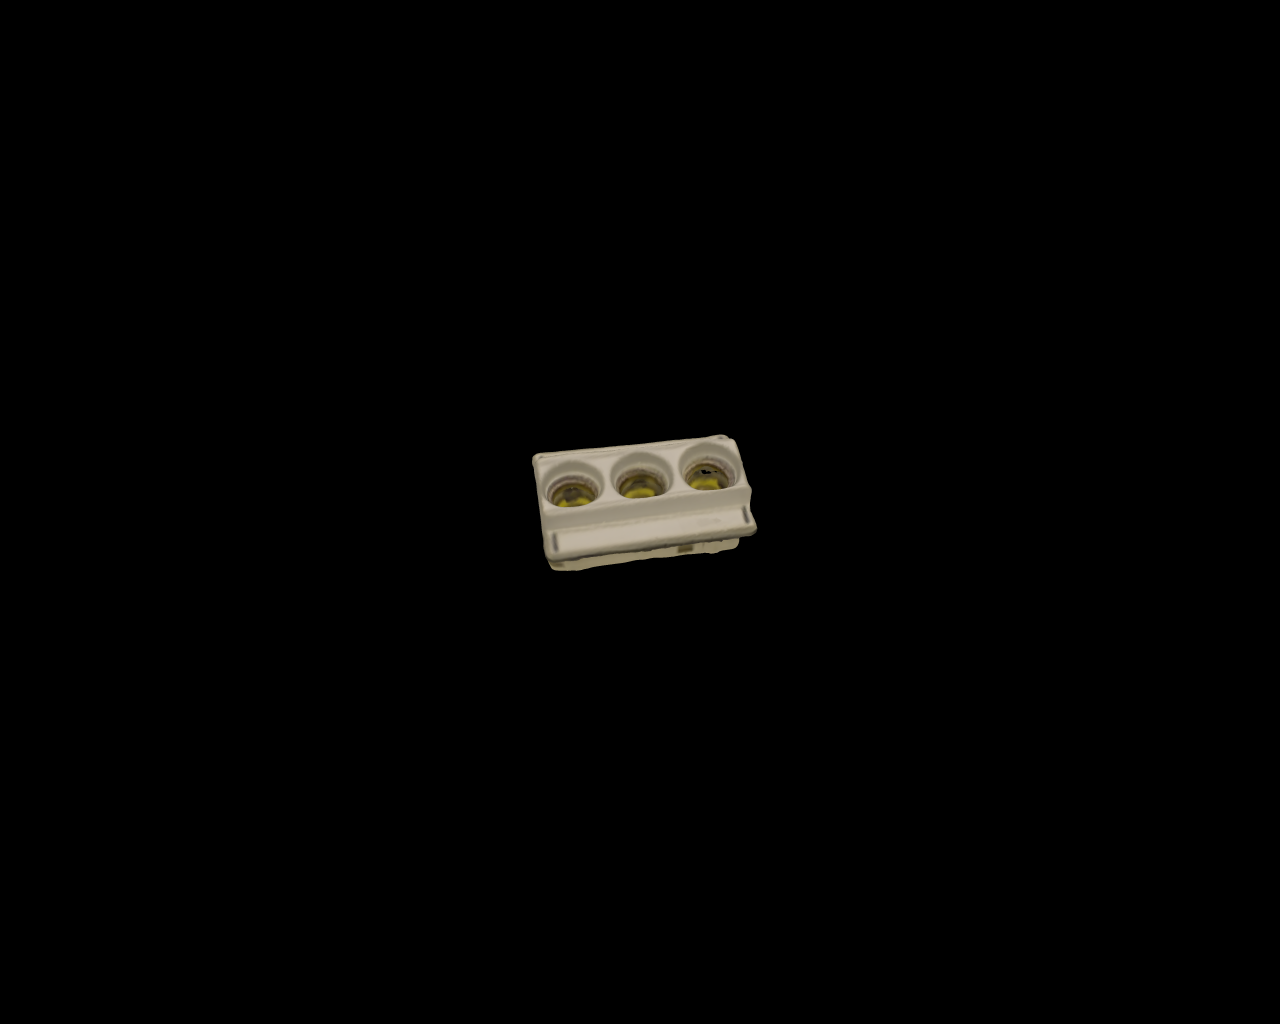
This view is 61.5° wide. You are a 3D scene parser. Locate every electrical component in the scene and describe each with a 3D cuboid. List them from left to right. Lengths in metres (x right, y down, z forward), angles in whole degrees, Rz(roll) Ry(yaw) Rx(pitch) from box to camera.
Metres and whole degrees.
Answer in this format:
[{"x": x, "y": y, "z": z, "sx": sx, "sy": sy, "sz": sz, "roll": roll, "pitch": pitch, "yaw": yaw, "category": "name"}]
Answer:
[{"x": 0.001, "y": -0.003, "z": 0.650, "sx": 0.121, "sy": 0.079, "sz": 0.063, "roll": -7, "pitch": -40, "yaw": -6, "category": "electrical component"}]
